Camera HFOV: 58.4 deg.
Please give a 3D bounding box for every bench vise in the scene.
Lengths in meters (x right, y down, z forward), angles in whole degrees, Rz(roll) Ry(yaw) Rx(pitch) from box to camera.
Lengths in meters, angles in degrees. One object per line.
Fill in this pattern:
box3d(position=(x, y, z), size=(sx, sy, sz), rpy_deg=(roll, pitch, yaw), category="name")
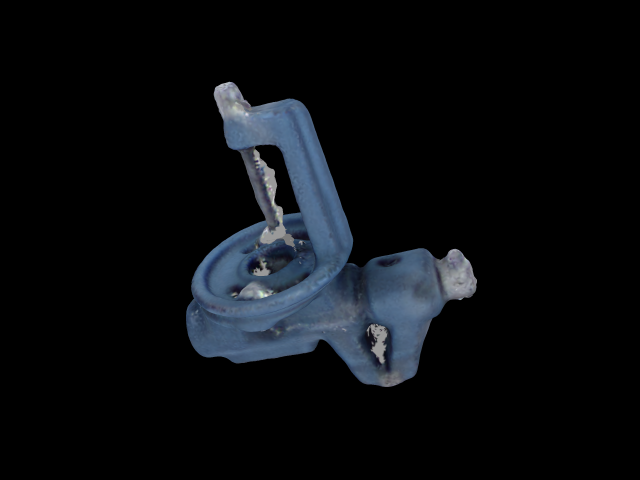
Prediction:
box3d(position=(0.001, -0.005, 0.410), size=(0.207, 0.220, 0.121), rpy_deg=(-7, 32, -10), category="bench vise")
